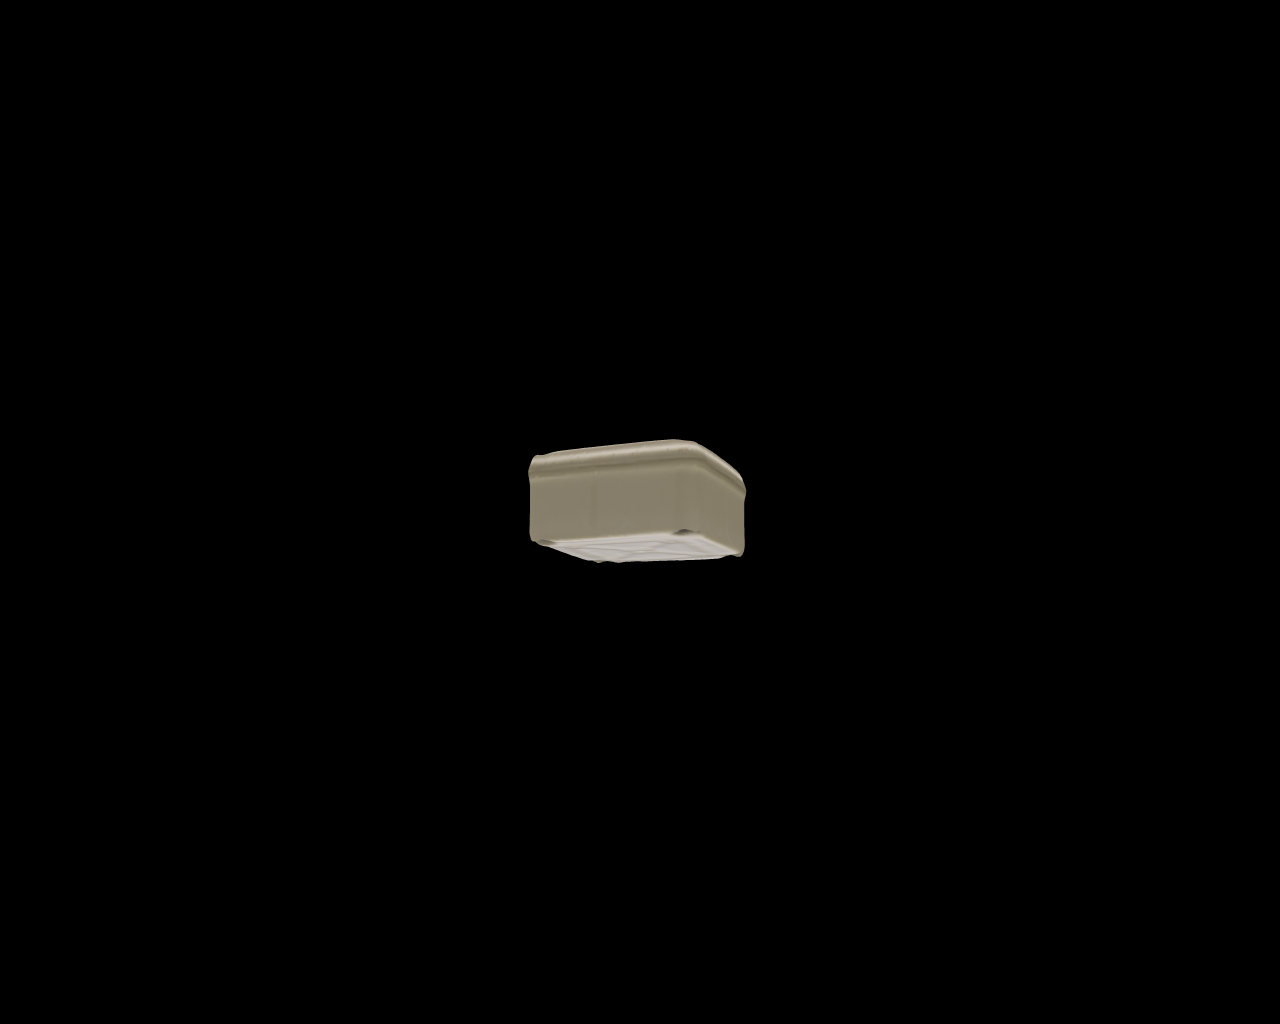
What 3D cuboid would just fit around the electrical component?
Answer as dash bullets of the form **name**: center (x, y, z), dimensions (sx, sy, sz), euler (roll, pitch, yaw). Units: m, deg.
- **electrical component**: center (0.001, -0.003, 0.650), dimensions (0.109, 0.056, 0.108), euler (-4, -11, 20)
